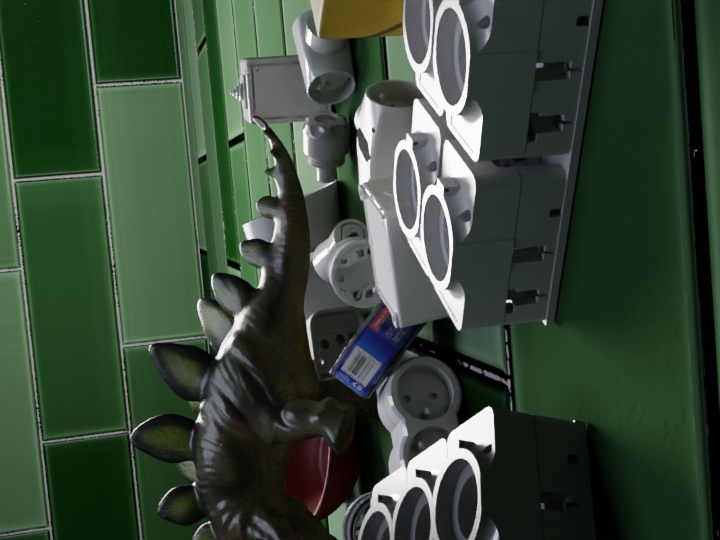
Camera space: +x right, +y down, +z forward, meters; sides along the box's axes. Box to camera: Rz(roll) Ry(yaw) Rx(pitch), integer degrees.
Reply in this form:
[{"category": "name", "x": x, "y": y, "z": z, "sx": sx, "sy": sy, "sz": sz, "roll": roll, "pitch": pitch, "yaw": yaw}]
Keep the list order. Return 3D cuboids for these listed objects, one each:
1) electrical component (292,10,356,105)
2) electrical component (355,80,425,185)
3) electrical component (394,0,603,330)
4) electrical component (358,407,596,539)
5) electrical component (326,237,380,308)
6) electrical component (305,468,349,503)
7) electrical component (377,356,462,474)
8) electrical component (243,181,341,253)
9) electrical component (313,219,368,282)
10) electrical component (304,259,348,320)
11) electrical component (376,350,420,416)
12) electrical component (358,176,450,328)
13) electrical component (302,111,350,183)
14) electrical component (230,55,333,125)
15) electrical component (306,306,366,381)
[{"category": "electrical component", "x": -0.030, "y": -0.199, "z": 0.940, "sx": 0.079, "sy": 0.043, "sz": 0.077, "roll": 103, "pitch": 157, "yaw": -55}, {"category": "electrical component", "x": 0.019, "y": -0.100, "z": 0.771, "sx": 0.079, "sy": 0.043, "sz": 0.077, "roll": -113, "pitch": 21, "yaw": -51}, {"category": "electrical component", "x": 0.063, "y": -0.074, "z": 0.553, "sx": 0.105, "sy": 0.060, "sz": 0.186, "roll": -115, "pitch": 23, "yaw": -55}, {"category": "electrical component", "x": 0.055, "y": 0.141, "z": 0.568, "sx": 0.150, "sy": 0.062, "sz": 0.089, "roll": 131, "pitch": 145, "yaw": -54}, {"category": "electrical component", "x": 0.000, "y": 0.000, "z": 0.877, "sx": 0.047, "sy": 0.055, "sz": 0.055, "roll": -143, "pitch": 48, "yaw": -77}, {"category": "electrical component", "x": -0.046, "y": 0.228, "z": 1.168, "sx": 0.078, "sy": 0.058, "sz": 0.057, "roll": 143, "pitch": 123, "yaw": -59}, {"category": "electrical component", "x": 0.045, "y": 0.135, "z": 0.742, "sx": 0.073, "sy": 0.052, "sz": 0.138, "roll": 115, "pitch": 148, "yaw": -66}, {"category": "electrical component", "x": -0.065, "y": -0.046, "z": 1.052, "sx": 0.099, "sy": 0.099, "sz": 0.064, "roll": -175, "pitch": 74, "yaw": -77}, {"category": "electrical component", "x": -0.014, "y": -0.019, "z": 0.959, "sx": 0.065, "sy": 0.044, "sz": 0.044, "roll": 127, "pitch": 136, "yaw": -64}, {"category": "electrical component", "x": -0.049, "y": 0.041, "z": 1.092, "sx": 0.108, "sy": 0.060, "sz": 0.108, "roll": 174, "pitch": 90, "yaw": -77}, {"category": "electrical component", "x": 0.030, "y": 0.090, "z": 0.820, "sx": 0.040, "sy": 0.040, "sz": 0.046, "roll": -117, "pitch": 19, "yaw": -58}, {"category": "electrical component", "x": 0.041, "y": -0.010, "z": 0.692, "sx": 0.061, "sy": 0.061, "sz": 0.096, "roll": -122, "pitch": 21, "yaw": -63}, {"category": "electrical component", "x": -0.031, "y": -0.110, "z": 0.985, "sx": 0.043, "sy": 0.043, "sz": 0.062, "roll": -115, "pitch": 22, "yaw": -55}, {"category": "electrical component", "x": -0.079, "y": -0.176, "z": 1.045, "sx": 0.061, "sy": 0.096, "sz": 0.061, "roll": -136, "pitch": 41, "yaw": -72}, {"category": "electrical component", "x": -0.021, "y": 0.086, "z": 1.007, "sx": 0.059, "sy": 0.054, "sz": 0.095, "roll": 138, "pitch": 125, "yaw": -74}]
